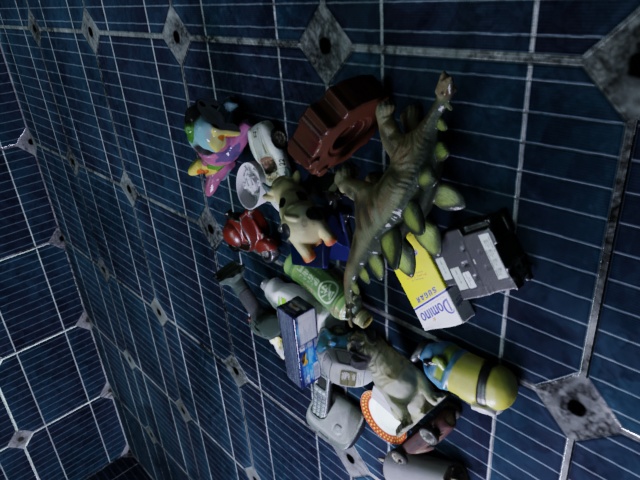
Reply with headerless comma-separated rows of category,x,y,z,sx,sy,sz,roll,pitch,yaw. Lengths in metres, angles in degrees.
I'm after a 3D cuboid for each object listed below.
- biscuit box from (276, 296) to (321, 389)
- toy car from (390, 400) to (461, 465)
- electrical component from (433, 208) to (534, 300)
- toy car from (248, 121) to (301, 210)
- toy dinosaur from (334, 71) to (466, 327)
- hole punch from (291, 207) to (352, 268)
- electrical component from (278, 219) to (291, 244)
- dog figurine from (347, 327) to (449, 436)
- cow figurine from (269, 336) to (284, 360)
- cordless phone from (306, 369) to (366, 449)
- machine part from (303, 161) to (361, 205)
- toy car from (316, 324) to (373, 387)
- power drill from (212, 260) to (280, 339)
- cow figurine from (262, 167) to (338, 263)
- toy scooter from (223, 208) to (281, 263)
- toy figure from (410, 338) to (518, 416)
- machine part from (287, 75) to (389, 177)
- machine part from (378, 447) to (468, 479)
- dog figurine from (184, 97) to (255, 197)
biscuit box,-0.043,0.222,1.154,0.063,0.059,0.202,28,133,43
toy car,0.203,0.377,1.033,0.053,0.089,0.202,43,140,16
electrical component,0.237,0.025,0.811,0.134,0.058,0.115,-21,93,54
toy car,-0.090,-0.145,1.106,0.074,0.056,0.201,-7,105,52
toy dinosaur,0.107,-0.046,0.842,0.199,0.105,0.470,63,146,32
hole punch,-0.002,-0.003,1.062,0.142,0.092,0.115,3,110,54
electrical component,-0.062,-0.034,1.167,0.063,0.021,0.094,52,142,16
dog figurine,0.136,0.254,1.018,0.191,0.121,0.172,50,165,24
cow figurine,-0.045,0.261,1.285,0.167,0.068,0.098,-11,108,56
cordless phone,0.040,0.371,1.239,0.147,0.089,0.184,26,125,41
machine part,0.019,-0.105,0.993,0.039,0.084,0.139,38,164,-28
toy car,0.061,0.247,1.086,0.162,0.103,0.109,14,125,12
power drill,-0.178,0.154,1.323,0.207,0.086,0.232,64,163,-13
cow figurine,-0.043,-0.054,0.968,0.127,0.085,0.195,55,-175,-22
toy scooter,-0.170,-0.027,1.247,0.184,0.075,0.135,20,139,41
toy figure,0.242,0.222,0.904,0.180,0.082,0.089,32,134,39
machine part,0.033,-0.178,0.847,0.056,0.179,0.179,50,142,13
machine part,0.212,0.477,1.094,0.243,0.079,0.079,-12,102,51
dog figurine,-0.240,-0.193,1.170,0.108,0.191,0.219,46,125,13
